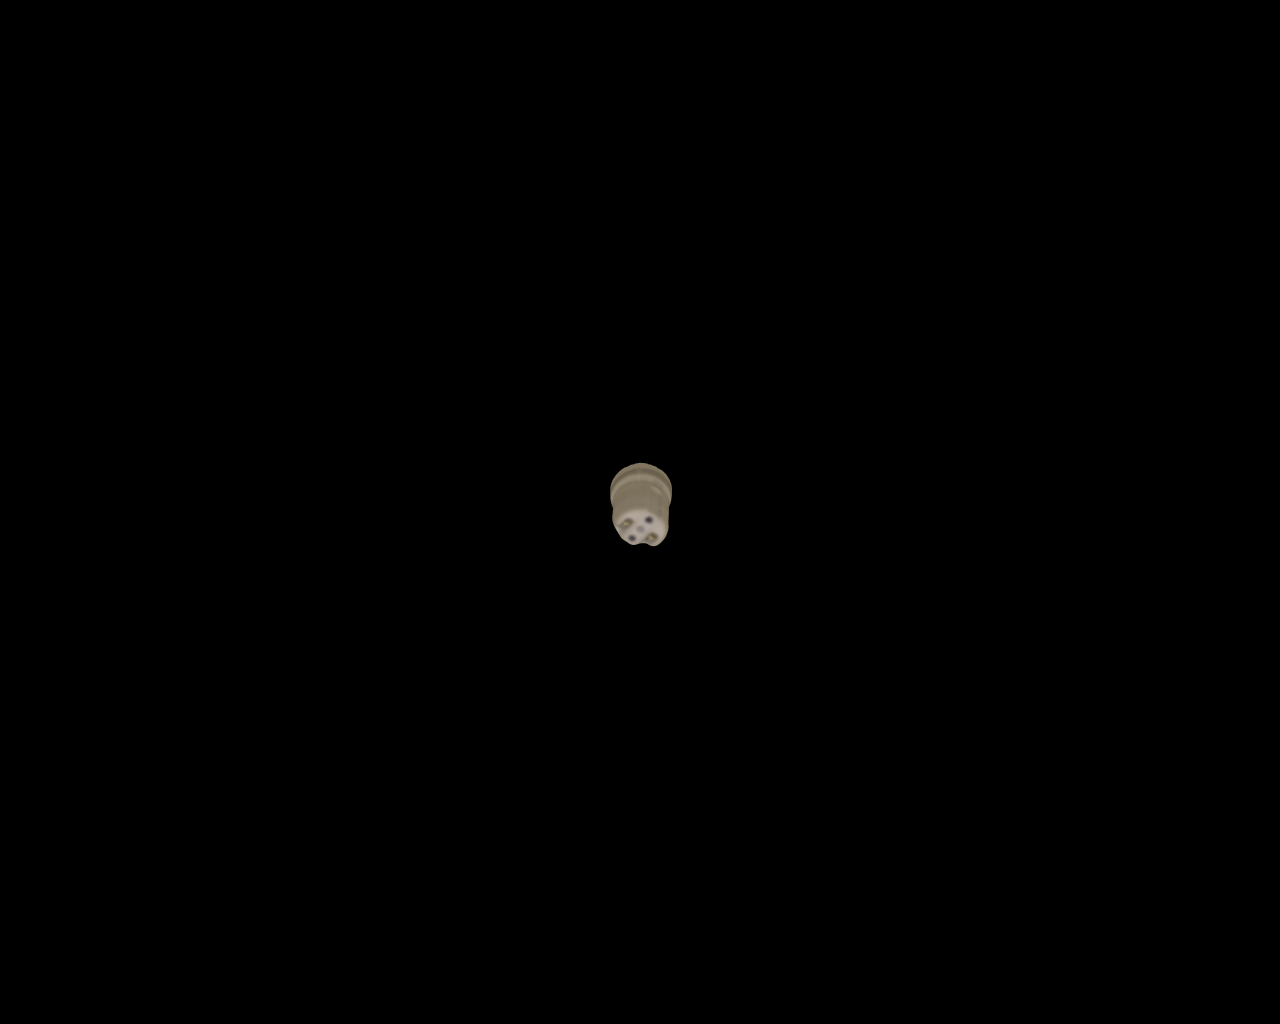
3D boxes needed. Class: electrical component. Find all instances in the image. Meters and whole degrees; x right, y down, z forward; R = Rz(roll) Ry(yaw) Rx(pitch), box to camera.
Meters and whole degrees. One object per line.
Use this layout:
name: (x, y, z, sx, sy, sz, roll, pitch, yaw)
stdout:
electrical component: (0.001, -0.003, 0.650, 0.040, 0.040, 0.046, 0, 35, 0)
